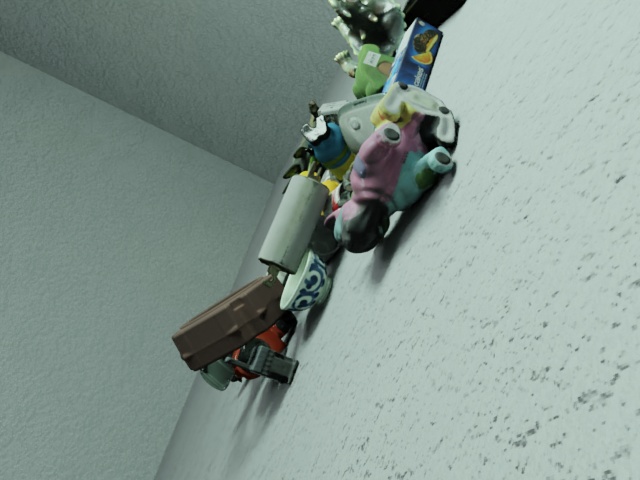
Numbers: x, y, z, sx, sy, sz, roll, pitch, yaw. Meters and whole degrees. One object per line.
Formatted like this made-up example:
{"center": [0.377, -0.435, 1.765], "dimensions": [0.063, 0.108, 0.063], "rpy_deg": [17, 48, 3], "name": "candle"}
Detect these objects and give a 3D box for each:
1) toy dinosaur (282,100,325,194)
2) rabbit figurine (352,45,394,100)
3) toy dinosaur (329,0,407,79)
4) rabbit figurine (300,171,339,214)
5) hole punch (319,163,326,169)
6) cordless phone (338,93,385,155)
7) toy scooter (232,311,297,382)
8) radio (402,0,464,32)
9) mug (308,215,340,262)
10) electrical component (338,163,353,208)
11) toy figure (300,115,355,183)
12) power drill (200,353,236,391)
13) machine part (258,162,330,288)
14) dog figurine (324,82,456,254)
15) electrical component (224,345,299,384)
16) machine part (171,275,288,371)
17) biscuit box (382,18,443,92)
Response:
{"center": [-0.029, -0.196, 1.454], "dimensions": [0.198, 0.105, 0.470], "rpy_deg": [-59, -14, -25], "name": "toy dinosaur"}
{"center": [0.123, -0.282, 1.103], "dimensions": [0.170, 0.121, 0.159], "rpy_deg": [96, -174, -62], "name": "rabbit figurine"}
{"center": [0.122, -0.411, 1.228], "dimensions": [0.131, 0.192, 0.404], "rpy_deg": [-28, -30, 0], "name": "toy dinosaur"}
{"center": [0.004, -0.072, 1.188], "dimensions": [0.173, 0.122, 0.162], "rpy_deg": [-55, -13, -61], "name": "rabbit figurine"}
{"center": [0.048, -0.220, 1.251], "dimensions": [0.092, 0.116, 0.142], "rpy_deg": [-40, 26, 49], "name": "hole punch"}
{"center": [0.089, -0.147, 0.914], "dimensions": [0.147, 0.088, 0.184], "rpy_deg": [-2, 76, 51], "name": "cordless phone"}
{"center": [-0.123, 0.225, 1.081], "dimensions": [0.135, 0.075, 0.184], "rpy_deg": [-51, -5, 39], "name": "toy scooter"}
{"center": [0.236, -0.502, 1.069], "dimensions": [0.131, 0.073, 0.230], "rpy_deg": [-65, 11, -1], "name": "radio"}
{"center": [-0.002, -0.003, 1.067], "dimensions": [0.107, 0.081, 0.109], "rpy_deg": [116, 170, -66], "name": "mug"}
{"center": [0.079, -0.083, 0.819], "dimensions": [0.045, 0.102, 0.078], "rpy_deg": [-97, 9, -79], "name": "electrical component"}
{"center": [0.033, -0.162, 1.027], "dimensions": [0.082, 0.180, 0.089], "rpy_deg": [-6, 70, 29], "name": "toy figure"}
{"center": [-0.186, 0.270, 1.235], "dimensions": [0.232, 0.086, 0.207], "rpy_deg": [-55, -16, 15], "name": "power drill"}
{"center": [-0.046, -0.027, 0.971], "dimensions": [0.079, 0.079, 0.243], "rpy_deg": [157, 135, -75], "name": "machine part"}
{"center": [0.086, -0.083, 0.749], "dimensions": [0.219, 0.108, 0.191], "rpy_deg": [123, 167, -47], "name": "dog figurine"}
{"center": [-0.105, 0.215, 0.951], "dimensions": [0.075, 0.119, 0.048], "rpy_deg": [135, 158, -69], "name": "electrical component"}
{"center": [-0.166, 0.151, 1.026], "dimensions": [0.201, 0.087, 0.201], "rpy_deg": [-30, 4, 23], "name": "machine part"}
{"center": [0.167, -0.312, 0.995], "dimensions": [0.059, 0.063, 0.202], "rpy_deg": [-42, 25, 63], "name": "biscuit box"}
